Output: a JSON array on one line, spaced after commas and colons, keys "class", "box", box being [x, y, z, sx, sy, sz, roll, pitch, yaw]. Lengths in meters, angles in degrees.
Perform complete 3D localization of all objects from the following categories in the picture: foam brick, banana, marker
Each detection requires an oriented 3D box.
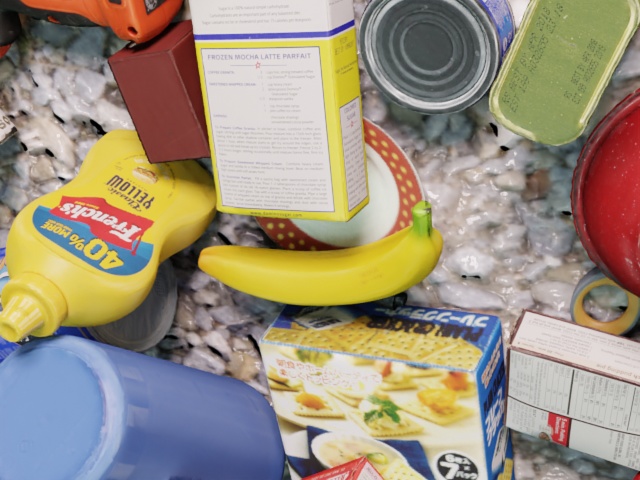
[{"class": "foam brick", "box": [-0.092, -0.096, 0.690, 0.051, 0.053, 0.078, -2, 121, 29]}, {"class": "banana", "box": [0.008, 0.014, 0.697, 0.198, 0.037, 0.069, -13, 122, 38]}, {"class": "marker", "box": [0.004, 0.026, 0.746, 0.121, 0.020, 0.020, 16, 129, 20]}]

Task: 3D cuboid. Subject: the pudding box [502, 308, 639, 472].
[{"class": "pudding box", "box": [0.176, 0.099, 0.689, 0.114, 0.039, 0.090, 14, 138, 21]}]

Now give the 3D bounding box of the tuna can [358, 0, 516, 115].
[{"class": "tuna can", "box": [0.066, -0.115, 0.608, 0.086, 0.033, 0.086, 14, 128, 18]}]

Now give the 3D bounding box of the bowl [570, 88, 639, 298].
[{"class": "bowl", "box": [0.217, -0.011, 0.573, 0.162, 0.055, 0.162, 7, 124, 10]}]

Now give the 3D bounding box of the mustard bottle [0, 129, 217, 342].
[{"class": "mustard bottle", "box": [-0.147, 0.002, 0.696, 0.096, 0.191, 0.058, 32, 131, 3]}]

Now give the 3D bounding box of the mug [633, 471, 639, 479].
[{"class": "mug", "box": [0.251, 0.193, 0.701, 0.117, 0.081, 0.093, 38, 131, -2]}]

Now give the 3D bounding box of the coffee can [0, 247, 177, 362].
[{"class": "coffee can", "box": [-0.194, 0.044, 0.810, 0.141, 0.102, 0.103, -13, 116, 34]}]

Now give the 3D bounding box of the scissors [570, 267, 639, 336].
[{"class": "scissors", "box": [0.196, -0.003, 0.633, 0.096, 0.016, 0.202, 6, 125, 23]}]

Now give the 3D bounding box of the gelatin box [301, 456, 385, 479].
[{"class": "gelatin box", "box": [0.028, 0.204, 0.769, 0.073, 0.030, 0.089, -29, 107, 40]}]

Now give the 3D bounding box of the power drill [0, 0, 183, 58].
[{"class": "power drill", "box": [-0.186, -0.195, 0.667, 0.188, 0.057, 0.184, 8, 130, 26]}]

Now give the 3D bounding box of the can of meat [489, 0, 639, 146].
[{"class": "can of meat", "box": [0.131, -0.109, 0.546, 0.057, 0.083, 0.102, 25, 130, 8]}]

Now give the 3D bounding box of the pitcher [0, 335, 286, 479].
[{"class": "pitcher", "box": [-0.119, 0.147, 0.743, 0.149, 0.145, 0.242, -7, 161, 18]}]

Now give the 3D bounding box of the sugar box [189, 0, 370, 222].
[{"class": "sugar box", "box": [-0.025, -0.101, 0.638, 0.093, 0.048, 0.176, 5, 110, 24]}]

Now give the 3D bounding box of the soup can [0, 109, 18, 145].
[{"class": "soup can", "box": [-0.279, -0.098, 0.775, 0.069, 0.068, 0.102, -28, 107, 38]}]
